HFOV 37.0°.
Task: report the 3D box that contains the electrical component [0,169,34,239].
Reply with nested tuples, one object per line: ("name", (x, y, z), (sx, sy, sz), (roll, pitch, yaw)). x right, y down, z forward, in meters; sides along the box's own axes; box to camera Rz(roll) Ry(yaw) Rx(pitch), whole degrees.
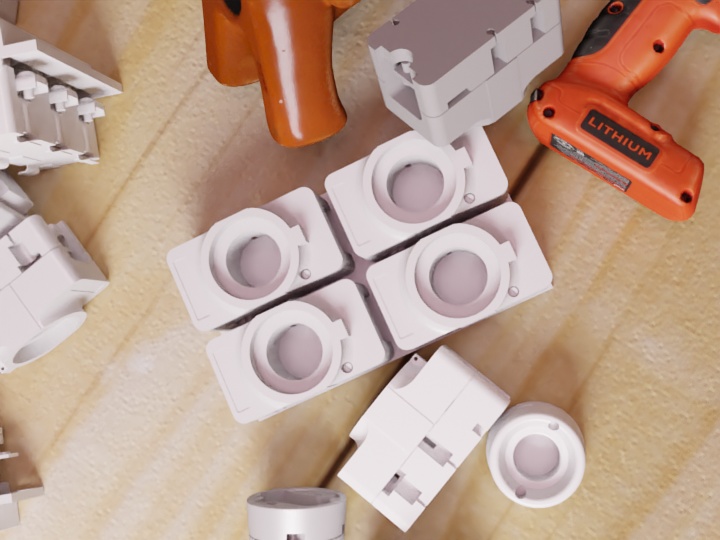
("electrical component", (-0.242, -0.054, 0.626), (0.061, 0.062, 0.096), (-38, 64, 4))

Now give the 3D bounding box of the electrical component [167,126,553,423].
("electrical component", (0.000, 0.000, 0.596), (0.186, 0.060, 0.105), (-25, 84, 6))

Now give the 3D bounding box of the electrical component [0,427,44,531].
("electrical component", (-0.234, 0.125, 0.633), (0.081, 0.042, 0.063), (-10, 82, 7))

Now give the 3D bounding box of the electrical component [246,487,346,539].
("electrical component", (-0.035, 0.149, 0.596), (0.055, 0.055, 0.047), (-1, 90, 8))

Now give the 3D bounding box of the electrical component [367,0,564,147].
("electrical component", (0.056, -0.112, 0.550), (0.089, 0.055, 0.050), (-39, 57, -11))

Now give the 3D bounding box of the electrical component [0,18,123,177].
("electrical component", (-0.189, -0.091, 0.598), (0.079, 0.121, 0.063), (-10, 88, 7))

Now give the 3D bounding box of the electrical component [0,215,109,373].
("electrical component", (-0.199, 0.019, 0.629), (0.089, 0.050, 0.055), (-38, 82, 5))

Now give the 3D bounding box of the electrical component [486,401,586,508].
("electrical component", (0.096, 0.100, 0.583), (0.055, 0.047, 0.055), (0, 87, 8))

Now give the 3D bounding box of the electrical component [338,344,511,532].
("electrical component", (0.033, 0.088, 0.591), (0.056, 0.050, 0.089), (39, 93, 8))

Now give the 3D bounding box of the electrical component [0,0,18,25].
("electrical component", (-0.243, -0.188, 0.642), (0.062, 0.061, 0.096), (6, 88, 9))
